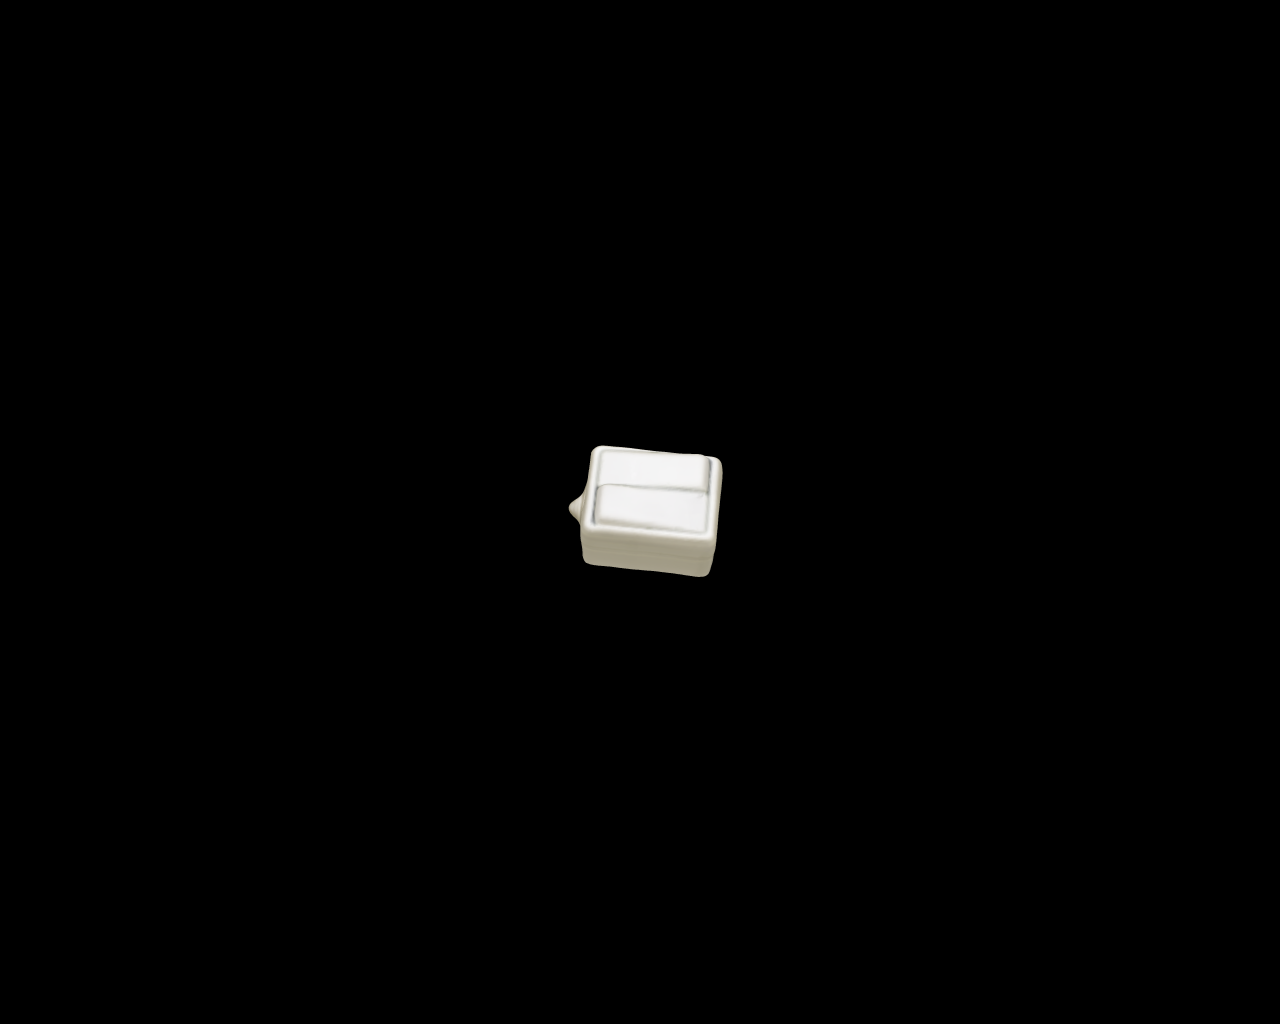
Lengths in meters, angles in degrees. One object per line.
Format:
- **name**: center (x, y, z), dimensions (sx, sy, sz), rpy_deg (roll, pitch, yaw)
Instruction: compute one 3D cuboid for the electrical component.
- **electrical component**: center (0.001, -0.003, 0.650), dimensions (0.096, 0.062, 0.061), rpy_deg (6, -27, 3)
